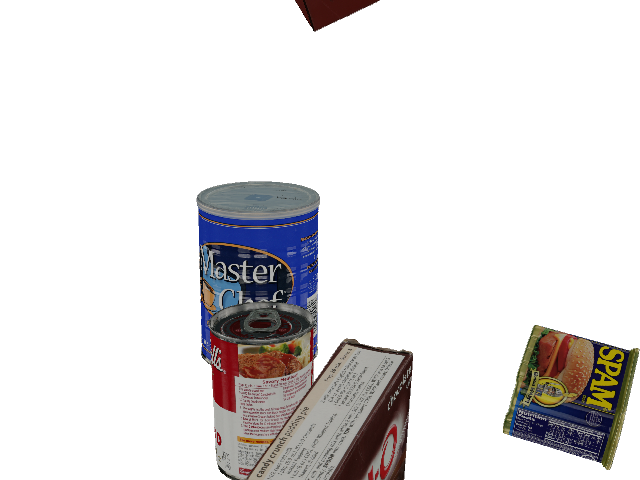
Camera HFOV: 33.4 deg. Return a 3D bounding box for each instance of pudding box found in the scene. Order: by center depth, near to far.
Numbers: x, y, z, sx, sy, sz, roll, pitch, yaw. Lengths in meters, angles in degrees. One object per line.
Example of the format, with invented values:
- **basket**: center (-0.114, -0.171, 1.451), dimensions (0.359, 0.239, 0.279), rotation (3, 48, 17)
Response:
- **pudding box**: center (0.005, 0.110, 0.466), dimensions (0.039, 0.090, 0.113), rotation (12, 31, 17)

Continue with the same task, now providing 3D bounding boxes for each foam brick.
- **foam brick**: center (0.013, -0.206, 0.808), dimensions (0.078, 0.053, 0.051), rotation (-27, -30, -2)

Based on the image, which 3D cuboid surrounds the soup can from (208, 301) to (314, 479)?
- **soup can**: center (-0.037, 0.099, 0.696), dimensions (0.068, 0.102, 0.068), rotation (-1, 18, 0)

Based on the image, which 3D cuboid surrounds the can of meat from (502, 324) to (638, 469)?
- **can of meat**: center (0.195, 0.118, 0.830), dimensions (0.084, 0.057, 0.102), rotation (15, 40, 16)

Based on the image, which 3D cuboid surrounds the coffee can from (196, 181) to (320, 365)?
- **coffee can**: center (-0.052, 0.029, 0.907), dimensions (0.103, 0.140, 0.103), rotation (0, 17, 0)
